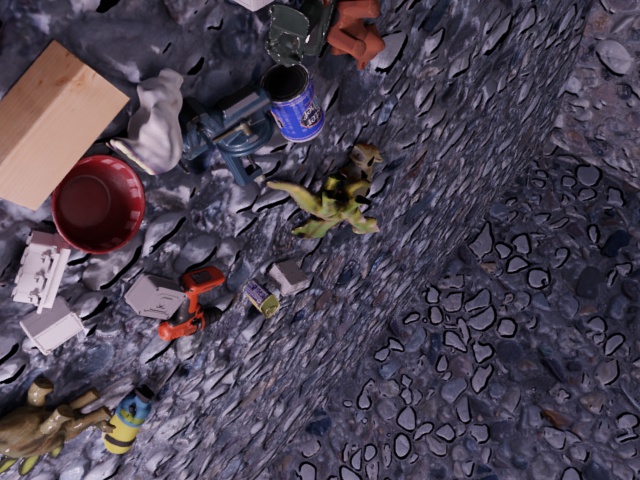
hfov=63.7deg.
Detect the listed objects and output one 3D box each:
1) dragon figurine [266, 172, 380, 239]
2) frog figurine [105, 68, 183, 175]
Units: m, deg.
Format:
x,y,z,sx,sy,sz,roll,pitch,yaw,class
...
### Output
x,y,z,sx,sy,sz,roll,pitch,yaw,class
0.004,-0.071,1.412,0.410,0.125,0.237,5,139,-28,dragon figurine
-0.259,-0.191,0.837,0.161,0.122,0.137,-56,-172,-12,frog figurine
